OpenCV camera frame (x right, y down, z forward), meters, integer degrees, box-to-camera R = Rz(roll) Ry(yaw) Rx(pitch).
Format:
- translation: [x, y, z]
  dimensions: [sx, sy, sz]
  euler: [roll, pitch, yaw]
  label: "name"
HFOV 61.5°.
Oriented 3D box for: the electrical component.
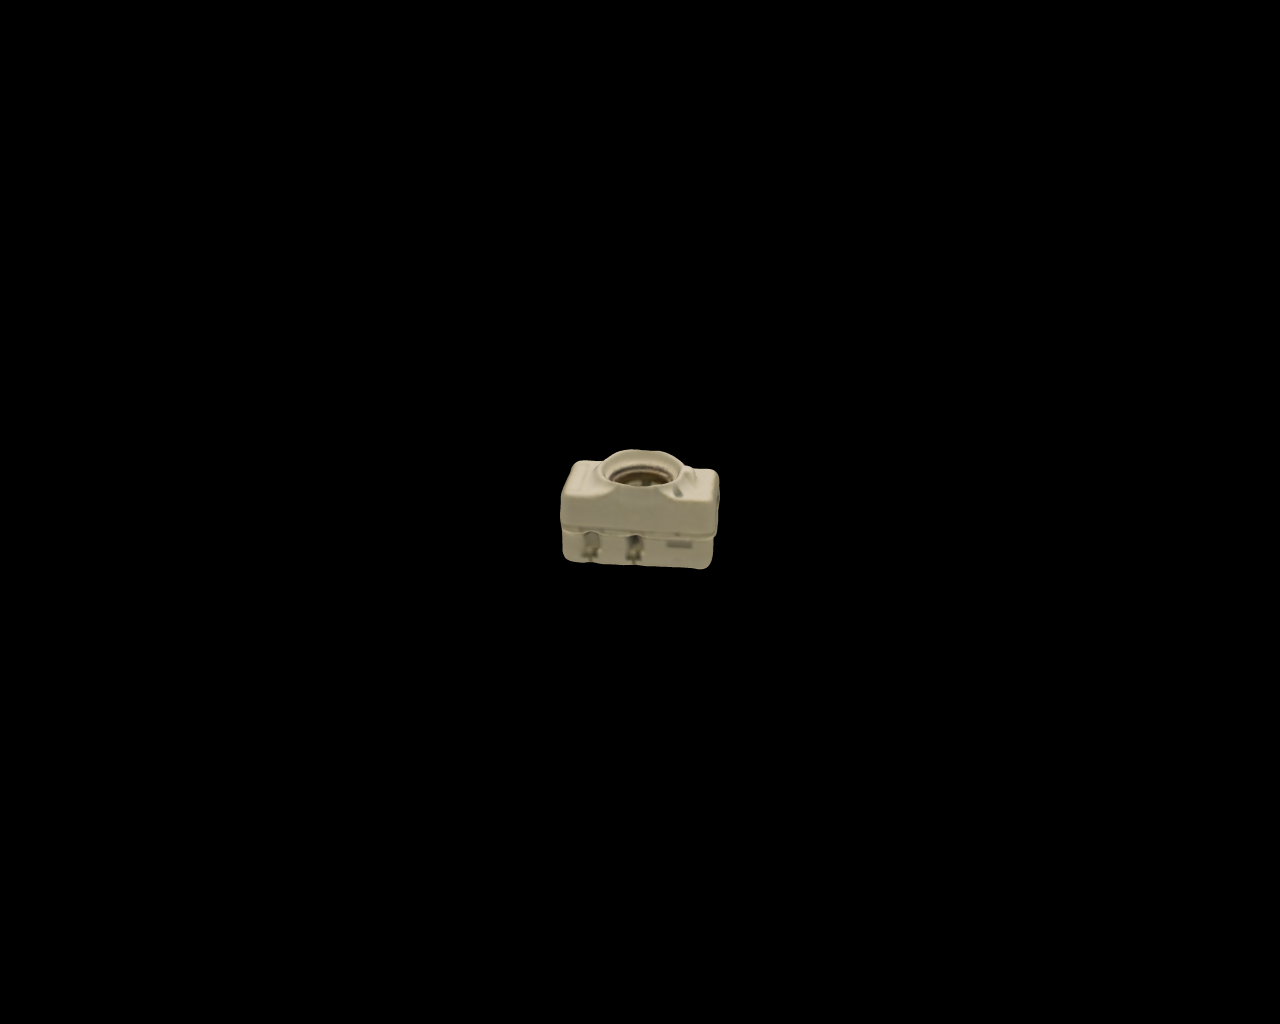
- translation: [0.001, -0.003, 0.650]
  dimensions: [0.089, 0.055, 0.050]
  euler: [4, 28, 7]
  label: "electrical component"
